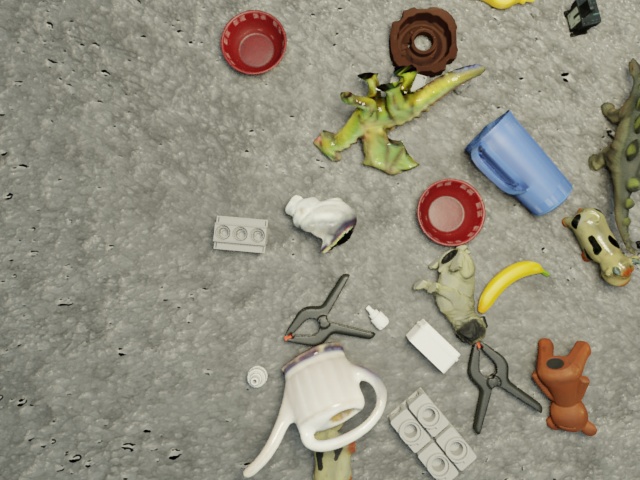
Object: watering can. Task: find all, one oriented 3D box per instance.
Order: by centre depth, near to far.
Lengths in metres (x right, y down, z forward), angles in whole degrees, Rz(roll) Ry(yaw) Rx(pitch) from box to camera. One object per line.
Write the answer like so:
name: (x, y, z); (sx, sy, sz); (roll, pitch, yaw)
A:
watering can: (-0.029, 0.361, 1.137); (0.348, 0.102, 0.229); (-23, 51, -2)

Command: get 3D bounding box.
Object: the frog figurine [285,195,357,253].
frog figurine: (0.004, -0.061, 1.212); (0.139, 0.120, 0.160); (-34, 76, -34)

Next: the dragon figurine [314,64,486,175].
dragon figurine: (0.180, -0.271, 1.214); (0.410, 0.125, 0.237); (-4, 123, 10)
